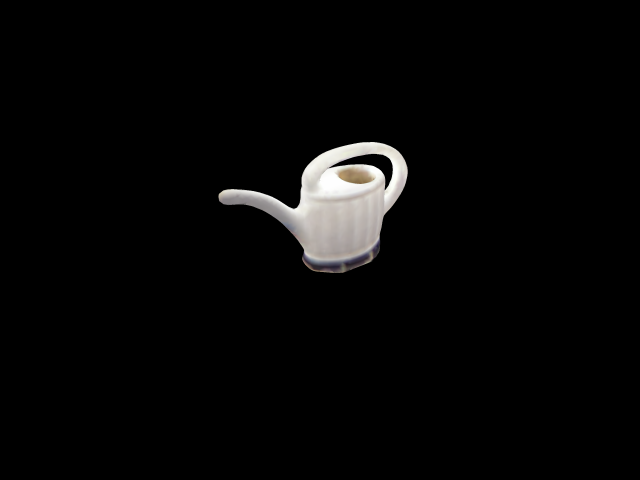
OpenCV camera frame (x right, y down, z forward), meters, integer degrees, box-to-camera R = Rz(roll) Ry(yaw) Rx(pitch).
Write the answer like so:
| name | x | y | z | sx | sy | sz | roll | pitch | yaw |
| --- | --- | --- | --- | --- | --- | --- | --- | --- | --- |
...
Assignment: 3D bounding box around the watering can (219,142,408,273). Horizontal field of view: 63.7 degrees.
| name | x | y | z | sx | sy | sz | roll | pitch | yaw |
| --- | --- | --- | --- | --- | --- | --- | --- | --- | --- |
| watering can | 0.003 | -0.043 | 0.850 | 0.350 | 0.219 | 0.105 | -19 | 37 | -26 |
